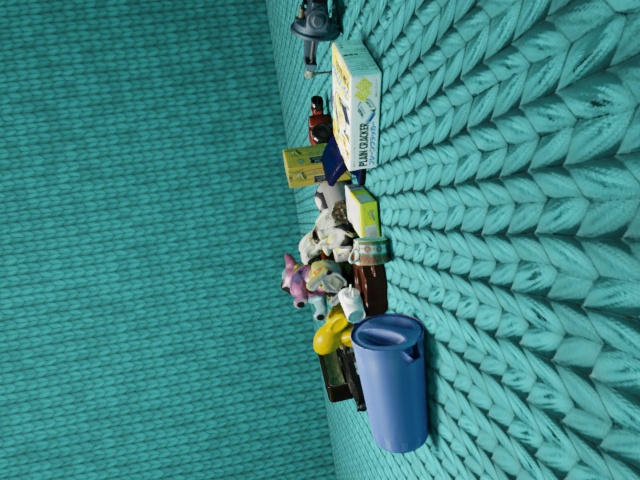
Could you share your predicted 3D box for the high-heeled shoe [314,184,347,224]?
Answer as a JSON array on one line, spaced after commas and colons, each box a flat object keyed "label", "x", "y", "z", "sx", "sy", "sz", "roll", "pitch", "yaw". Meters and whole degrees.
[{"label": "high-heeled shoe", "x": 0.059, "y": -0.090, "z": 1.555, "sx": 0.086, "sy": 0.145, "sz": 0.248, "roll": 13, "pitch": -88, "yaw": -59}]

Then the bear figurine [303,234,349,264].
[{"label": "bear figurine", "x": 0.025, "y": 0.061, "z": 1.623, "sx": 0.196, "sy": 0.120, "sz": 0.131, "roll": -125, "pitch": 25, "yaw": -53}]

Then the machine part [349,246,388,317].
[{"label": "machine part", "x": 0.113, "y": 0.094, "z": 1.281, "sx": 0.179, "sy": 0.056, "sz": 0.179, "roll": 172, "pitch": 89, "yaw": -82}]

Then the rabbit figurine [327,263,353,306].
[{"label": "rabbit figurine", "x": 0.086, "y": 0.164, "z": 1.501, "sx": 0.170, "sy": 0.121, "sz": 0.159, "roll": 58, "pitch": -170, "yaw": -57}]

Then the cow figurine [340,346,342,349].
[{"label": "cow figurine", "x": 0.074, "y": 0.233, "z": 1.699, "sx": 0.127, "sy": 0.085, "sz": 0.194, "roll": -129, "pitch": 27, "yaw": -73}]

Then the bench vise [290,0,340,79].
[{"label": "bench vise", "x": -0.016, "y": -0.520, "z": 1.312, "sx": 0.224, "sy": 0.129, "sz": 0.240, "roll": -108, "pitch": 19, "yaw": -44}]

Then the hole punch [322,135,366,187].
[{"label": "hole punch", "x": 0.056, "y": -0.196, "z": 1.264, "sx": 0.115, "sy": 0.092, "sz": 0.142, "roll": 95, "pitch": 169, "yaw": -49}]

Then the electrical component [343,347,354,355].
[{"label": "electrical component", "x": 0.102, "y": 0.283, "z": 1.550, "sx": 0.119, "sy": 0.075, "sz": 0.048, "roll": 96, "pitch": 165, "yaw": -56}]

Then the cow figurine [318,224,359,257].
[{"label": "cow figurine", "x": 0.072, "y": -0.004, "z": 1.350, "sx": 0.167, "sy": 0.098, "sz": 0.068, "roll": 8, "pitch": -117, "yaw": -63}]

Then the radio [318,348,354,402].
[{"label": "radio", "x": 0.070, "y": 0.395, "z": 1.704, "sx": 0.230, "sy": 0.131, "sz": 0.073, "roll": -107, "pitch": 12, "yaw": -53}]

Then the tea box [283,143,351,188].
[{"label": "tea box", "x": -0.008, "y": -0.202, "z": 1.432, "sx": 0.098, "sy": 0.170, "sz": 0.068, "roll": -108, "pitch": 11, "yaw": -47}]

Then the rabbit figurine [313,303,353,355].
[{"label": "rabbit figurine", "x": 0.066, "y": 0.244, "z": 1.379, "sx": 0.122, "sy": 0.173, "sz": 0.162, "roll": -102, "pitch": 2, "yaw": -62}]

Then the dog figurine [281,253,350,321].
[{"label": "dog figurine", "x": -0.025, "y": 0.092, "z": 1.410, "sx": 0.191, "sy": 0.108, "sz": 0.219, "roll": -51, "pitch": 31, "yaw": 15}]

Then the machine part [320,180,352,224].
[{"label": "machine part", "x": 0.049, "y": -0.122, "z": 1.445, "sx": 0.243, "sy": 0.079, "sz": 0.079, "roll": -106, "pitch": 10, "yaw": -51}]

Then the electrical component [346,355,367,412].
[{"label": "electrical component", "x": 0.123, "y": 0.317, "z": 1.231, "sx": 0.134, "sy": 0.115, "sz": 0.058, "roll": -106, "pitch": 13, "yaw": -47}]

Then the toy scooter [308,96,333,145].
[{"label": "toy scooter", "x": -0.001, "y": -0.330, "z": 1.625, "sx": 0.135, "sy": 0.075, "sz": 0.184, "roll": 97, "pitch": 166, "yaw": -65}]

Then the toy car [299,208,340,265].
[{"label": "toy car", "x": -0.003, "y": -0.005, "z": 1.502, "sx": 0.201, "sy": 0.056, "sz": 0.073, "roll": -52, "pitch": 44, "yaw": 37}]

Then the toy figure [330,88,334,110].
[{"label": "toy figure", "x": 0.055, "y": -0.351, "z": 1.194, "sx": 0.154, "sy": 0.058, "sz": 0.064, "roll": 102, "pitch": 153, "yaw": -58}]
